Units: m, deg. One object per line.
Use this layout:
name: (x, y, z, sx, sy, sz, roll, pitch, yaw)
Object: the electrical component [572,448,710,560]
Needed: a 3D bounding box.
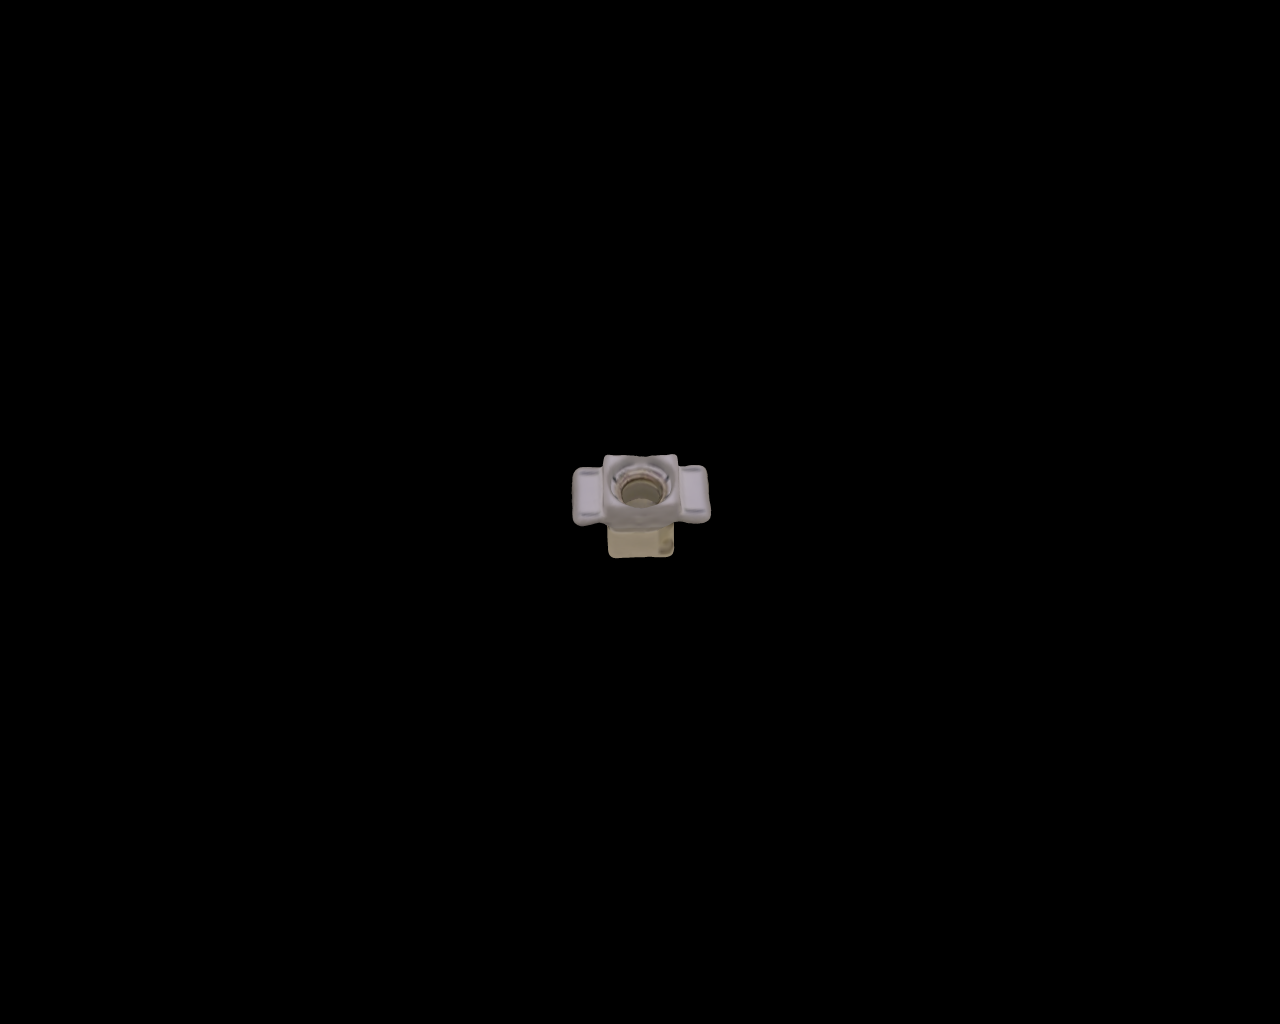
electrical component: (0.001, -0.003, 0.650, 0.081, 0.042, 0.063, 0, -37, 0)
